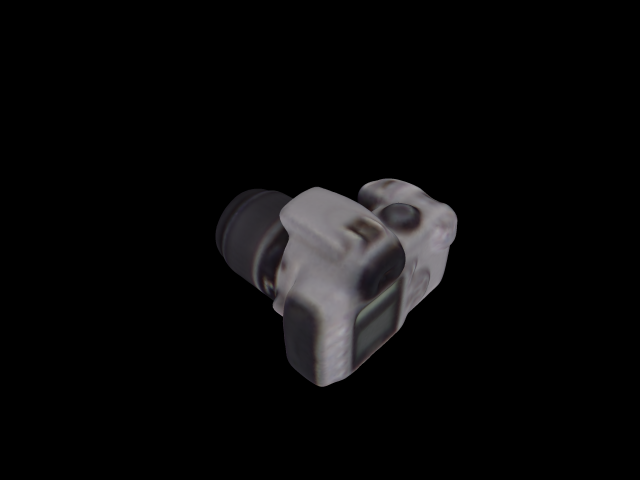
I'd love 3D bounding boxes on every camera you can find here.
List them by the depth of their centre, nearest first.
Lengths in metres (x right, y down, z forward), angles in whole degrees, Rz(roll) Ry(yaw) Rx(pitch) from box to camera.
[{"bbox_3d":[0.004,0.001,0.400,0.136,0.101,0.143,31,51,30],"label":"camera"}]
